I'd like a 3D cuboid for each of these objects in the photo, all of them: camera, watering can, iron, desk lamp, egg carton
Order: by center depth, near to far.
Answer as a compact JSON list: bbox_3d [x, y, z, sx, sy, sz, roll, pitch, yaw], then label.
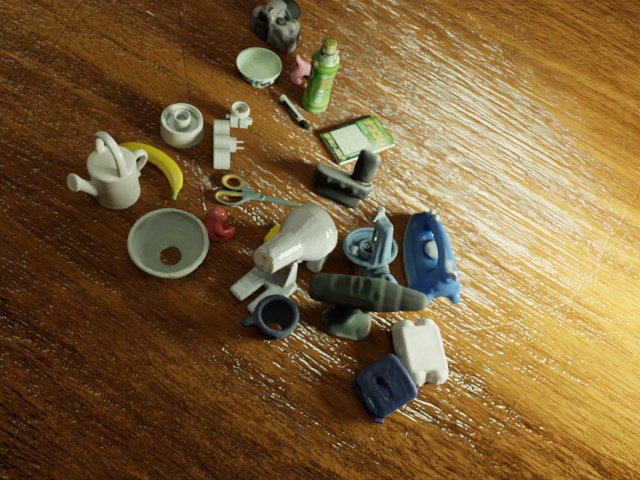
[{"bbox_3d":[-0.075,0.042,1.197,0.118,0.213,0.204,43,62,13],"label":"desk lamp"},{"bbox_3d":[-0.451,-0.151,1.231,0.101,0.194,0.173,28,59,4],"label":"watering can"},{"bbox_3d":[0.213,0.242,1.234,0.107,0.069,0.150,-3,62,-14],"label":"egg carton"},{"bbox_3d":[0.263,0.018,1.328,0.119,0.141,0.258,-2,62,-14],"label":"iron"},{"bbox_3d":[-0.104,-0.628,1.627,0.143,0.101,0.137,39,61,10],"label":"camera"}]

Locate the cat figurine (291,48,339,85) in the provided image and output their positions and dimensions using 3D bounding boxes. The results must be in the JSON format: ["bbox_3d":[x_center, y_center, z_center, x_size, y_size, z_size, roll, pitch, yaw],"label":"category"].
[{"bbox_3d":[-0.012,-0.483,1.558,0.128,0.117,0.067,-1,62,-13],"label":"cat figurine"}]

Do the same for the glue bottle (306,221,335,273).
[{"bbox_3d":[0.012,0.005,1.260,0.037,0.173,0.078,29,59,5],"label":"glue bottle"}]

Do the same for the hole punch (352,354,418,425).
[{"bbox_3d":[0.132,0.304,1.169,0.101,0.091,0.108,-26,70,-24],"label":"hole punch"}]

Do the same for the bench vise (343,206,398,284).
[{"bbox_3d":[0.138,0.034,1.245,0.122,0.219,0.207,-34,73,-26],"label":"bench vise"}]

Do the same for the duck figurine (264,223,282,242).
[{"bbox_3d":[-0.077,-0.016,1.302,0.105,0.086,0.077,-25,69,-24],"label":"duck figurine"}]

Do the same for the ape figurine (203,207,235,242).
[{"bbox_3d":[-0.229,-0.041,1.279,0.076,0.092,0.077,-20,67,-22],"label":"ape figurine"}]

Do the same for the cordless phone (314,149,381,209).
[{"bbox_3d":[0.067,-0.172,1.363,0.147,0.185,0.094,19,59,-1],"label":"cordless phone"}]

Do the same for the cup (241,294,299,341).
[{"bbox_3d":[-0.107,0.174,1.186,0.118,0.095,0.091,-10,64,-17],"label":"cup"}]

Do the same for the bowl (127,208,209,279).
[{"bbox_3d":[-0.325,0.019,1.234,0.167,0.074,0.167,6,61,-10],"label":"bowl"}]

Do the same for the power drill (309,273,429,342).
[{"bbox_3d":[0.084,0.136,1.183,0.229,0.208,0.075,13,59,-5],"label":"power drill"}]
